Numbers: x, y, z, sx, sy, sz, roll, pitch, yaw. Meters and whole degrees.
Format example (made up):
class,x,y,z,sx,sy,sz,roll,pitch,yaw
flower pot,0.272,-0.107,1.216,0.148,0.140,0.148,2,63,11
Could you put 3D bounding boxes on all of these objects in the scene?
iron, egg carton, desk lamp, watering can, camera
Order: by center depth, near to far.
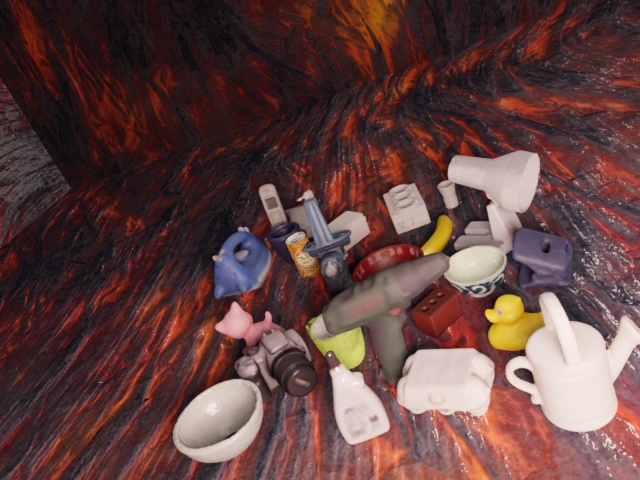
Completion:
class,x,y,z,sx,sy,sz,roll,pitch,yaw
watering can,0.338,0.150,0.770,0.173,0.194,0.100,-27,25,-7
egg carton,0.195,0.224,0.897,0.150,0.069,0.107,-9,29,29
camera,-0.076,0.237,1.068,0.143,0.101,0.136,-31,26,-15
desk lamp,0.358,-0.082,1.185,0.202,0.214,0.118,1,35,42
iron,-0.209,0.040,1.520,0.118,0.142,0.258,-13,27,22

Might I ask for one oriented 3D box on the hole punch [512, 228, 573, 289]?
class,x,y,z,sx,sy,sz,roll,pitch,yaw
hole punch,0.415,0.027,1.067,0.100,0.091,0.109,-8,29,30

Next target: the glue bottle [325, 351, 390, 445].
class,x,y,z,sx,sy,sz,roll,pitch,yaw
glue bottle,0.046,0.236,0.879,0.078,0.173,0.037,-22,25,4

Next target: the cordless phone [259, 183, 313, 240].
class,x,y,z,sx,sy,sz,roll,pitch,yaw
cordless phone,-0.084,-0.080,1.597,0.147,0.185,0.094,-17,26,14

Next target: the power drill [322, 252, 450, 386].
class,x,y,z,sx,sy,sz,roll,pitch,yaw
power drill,0.130,0.136,0.961,0.229,0.209,0.075,-19,26,11

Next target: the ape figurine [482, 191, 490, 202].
class,x,y,z,sx,sy,sz,roll,pitch,yaw
ape figurine,0.425,-0.135,1.375,0.077,0.092,0.076,-13,27,21

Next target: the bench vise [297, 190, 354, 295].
class,x,y,z,sx,sy,sz,roll,pitch,yaw
bench vise,0.023,-0.001,1.308,0.121,0.220,0.207,-28,25,-9

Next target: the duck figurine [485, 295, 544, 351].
class,x,y,z,sx,sy,sz,roll,pitch,yaw
duck figurine,0.325,0.129,0.952,0.104,0.086,0.077,-14,27,20

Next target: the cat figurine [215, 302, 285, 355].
class,x,y,z,sx,sy,sz,roll,pitch,yaw
cat figurine,-0.151,0.183,1.219,0.127,0.118,0.067,-13,27,21

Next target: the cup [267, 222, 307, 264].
class,x,y,z,sx,sy,sz,roll,pitch,yaw
cup,-0.071,0.012,1.511,0.117,0.095,0.092,-4,32,36

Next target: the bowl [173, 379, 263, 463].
class,x,y,z,sx,sy,sz,roll,pitch,yaw
bowl,-0.165,0.328,0.999,0.167,0.075,0.167,-19,25,10
